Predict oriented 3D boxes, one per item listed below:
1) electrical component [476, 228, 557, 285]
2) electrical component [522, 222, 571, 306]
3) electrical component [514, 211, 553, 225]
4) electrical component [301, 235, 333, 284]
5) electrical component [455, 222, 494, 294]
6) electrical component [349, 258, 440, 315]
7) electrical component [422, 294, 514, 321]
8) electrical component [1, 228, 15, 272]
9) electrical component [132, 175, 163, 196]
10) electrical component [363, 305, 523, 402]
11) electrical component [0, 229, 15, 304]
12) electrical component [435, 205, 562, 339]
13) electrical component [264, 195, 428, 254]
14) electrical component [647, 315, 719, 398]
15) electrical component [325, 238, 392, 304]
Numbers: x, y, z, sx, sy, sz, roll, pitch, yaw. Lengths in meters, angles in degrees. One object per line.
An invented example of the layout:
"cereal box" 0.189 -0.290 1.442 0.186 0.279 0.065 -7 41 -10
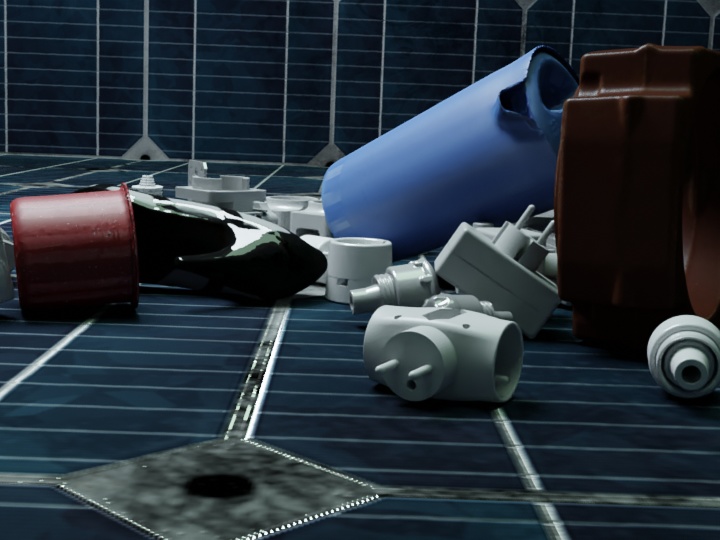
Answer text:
"electrical component" 0.129 0.003 0.817 0.077 0.065 0.047 -1 9 -18
"electrical component" 0.174 -0.005 0.890 0.096 0.061 0.062 -10 23 -39
"electrical component" 0.180 -0.028 1.056 0.108 0.060 0.108 2 9 0
"electrical component" -0.048 -0.011 0.953 0.078 0.040 0.040 10 11 43
"electrical component" 0.102 -0.009 0.901 0.043 0.062 0.043 2 8 0
"electrical component" 0.024 0.019 0.763 0.062 0.048 0.048 -8 10 -11
"electrical component" 0.072 0.033 0.706 0.061 0.035 0.035 1 8 -26
"electrical component" -0.306 -0.013 0.886 0.043 0.043 0.081 -1 9 -23
"electrical component" -0.207 -0.051 1.044 0.043 0.081 0.043 2 8 0
"electrical component" 0.037 0.047 0.570 0.077 0.043 0.079 6 10 29
"electrical component" -0.286 -0.018 0.743 0.100 0.099 0.048 11 24 44
"electrical component" 0.107 -0.009 0.751 0.083 0.075 0.047 34 9 -2
"electrical component" -0.021 -0.045 1.121 0.105 0.060 0.186 8 10 33
"electrical component" 0.180 0.050 0.590 0.043 0.043 0.062 4 10 14
"electrical component" 0.000 0.000 0.866 0.055 0.047 0.055 2 8 0
